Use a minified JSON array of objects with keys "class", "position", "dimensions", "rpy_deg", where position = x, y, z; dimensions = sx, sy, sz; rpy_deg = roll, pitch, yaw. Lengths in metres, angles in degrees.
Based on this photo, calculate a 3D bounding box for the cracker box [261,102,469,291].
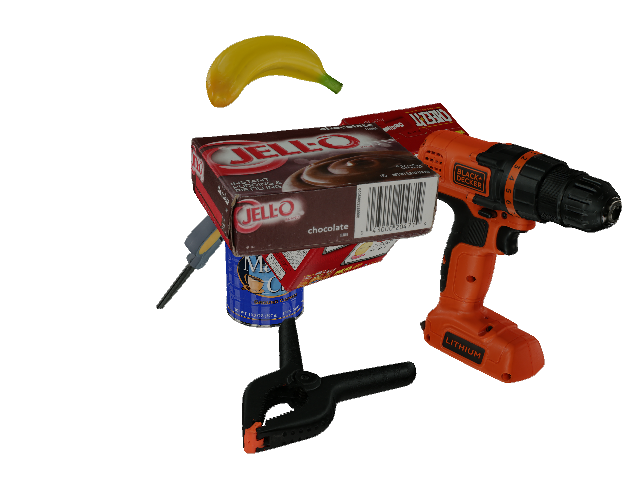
[{"class":"cracker box","position":[0.047,-0.049,1.180],"dimensions":[0.163,0.072,0.214],"rpy_deg":[-16,-30,-44]}]

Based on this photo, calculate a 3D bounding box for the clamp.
[{"class":"clamp","position":[-0.006,0.153,1.084],"dimensions":[0.165,0.036,0.209],"rpy_deg":[14,30,20]}]

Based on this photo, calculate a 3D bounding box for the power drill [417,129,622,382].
[{"class":"power drill","position":[0.151,0.015,0.857],"dimensions":[0.057,0.188,0.185],"rpy_deg":[-14,27,-38]}]

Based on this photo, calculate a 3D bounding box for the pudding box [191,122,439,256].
[{"class":"pudding box","position":[-0.006,-0.030,0.573],"dimensions":[0.113,0.039,0.090],"rpy_deg":[-5,26,-19]}]

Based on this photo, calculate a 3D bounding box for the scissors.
[{"class":"scissors","position":[-0.103,0.015,0.851],"dimensions":[0.202,0.016,0.096],"rpy_deg":[-46,-4,33]}]

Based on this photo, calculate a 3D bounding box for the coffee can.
[{"class":"coffee can","position":[-0.072,0.026,1.374],"dimensions":[0.103,0.140,0.103],"rpy_deg":[0,26,0]}]

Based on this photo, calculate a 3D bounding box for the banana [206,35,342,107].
[{"class":"banana","position":[-0.051,-0.159,0.982],"dimensions":[0.070,0.037,0.197],"rpy_deg":[41,32,20]}]
